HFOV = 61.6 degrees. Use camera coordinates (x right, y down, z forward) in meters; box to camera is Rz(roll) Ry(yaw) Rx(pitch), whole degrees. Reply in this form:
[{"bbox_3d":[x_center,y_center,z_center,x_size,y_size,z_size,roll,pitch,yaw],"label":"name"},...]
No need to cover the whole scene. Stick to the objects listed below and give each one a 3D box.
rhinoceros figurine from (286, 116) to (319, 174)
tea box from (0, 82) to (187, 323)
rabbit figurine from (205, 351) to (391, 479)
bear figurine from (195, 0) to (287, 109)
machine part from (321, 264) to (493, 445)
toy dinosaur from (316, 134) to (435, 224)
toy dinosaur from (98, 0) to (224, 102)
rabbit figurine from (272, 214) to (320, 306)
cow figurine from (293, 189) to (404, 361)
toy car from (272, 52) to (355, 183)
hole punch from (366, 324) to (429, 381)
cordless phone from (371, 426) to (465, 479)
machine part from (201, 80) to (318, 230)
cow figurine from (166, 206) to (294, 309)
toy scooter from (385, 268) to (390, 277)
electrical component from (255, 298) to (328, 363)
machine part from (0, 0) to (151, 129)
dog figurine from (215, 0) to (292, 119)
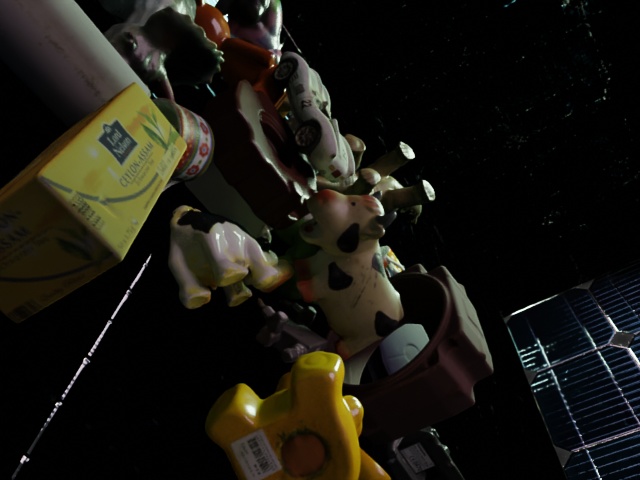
[{"bbox_3d":[-0.019,-0.142,0.912,0.190,0.112,0.073,40,29,-65],"label":"rhinoceros figurine"},{"bbox_3d":[-0.166,-0.035,0.375,0.068,0.098,0.170,53,18,-28],"label":"tea box"},{"bbox_3d":[-0.004,0.172,0.491,0.162,0.122,0.173,54,-1,-2],"label":"rabbit figurine"},{"bbox_3d":[-0.139,-0.244,0.748,0.196,0.120,0.132,38,54,-10],"label":"bear figurine"},{"bbox_3d":[0.098,0.134,0.673,0.087,0.201,0.201,49,22,-24],"label":"machine part"},{"bbox_3d":[0.082,-0.074,0.907,0.471,0.198,0.105,7,61,-47],"label":"toy dinosaur"},{"bbox_3d":[-0.206,-0.296,0.641,0.405,0.131,0.192,-105,170,-48],"label":"toy dinosaur"},{"bbox_3d":[-0.002,-0.002,0.735,0.159,0.121,0.170,17,26,-44],"label":"rabbit figurine"},{"bbox_3d":[0.037,0.030,0.598,0.086,0.127,0.194,-110,174,-62],"label":"cow figurine"},{"bbox_3d":[-0.009,-0.160,0.687,0.073,0.056,0.202,39,29,-55],"label":"toy car"},{"bbox_3d":[0.129,0.194,0.862,0.115,0.092,0.142,25,44,-56],"label":"hole punch"},{"bbox_3d":[0.129,0.281,0.773,0.146,0.089,0.184,56,8,-15],"label":"cordless phone"},{"bbox_3d":[-0.064,-0.102,0.628,0.179,0.056,0.179,51,19,-26],"label":"machine part"},{"bbox_3d":[-0.092,0.015,0.559,0.098,0.068,0.167,60,16,15],"label":"cow figurine"},{"bbox_3d":[0.082,0.061,0.945,0.183,0.075,0.135,57,18,-22],"label":"toy scooter"},{"bbox_3d":[-0.032,0.099,0.595,0.078,0.045,0.102,28,7,28],"label":"electrical component"},{"bbox_3d":[-0.224,-0.164,0.438,0.243,0.079,0.079,51,21,-28],"label":"machine part"},{"bbox_3d":[-0.085,-0.298,0.873,0.219,0.191,0.108,38,19,-18],"label":"dog figurine"}]
